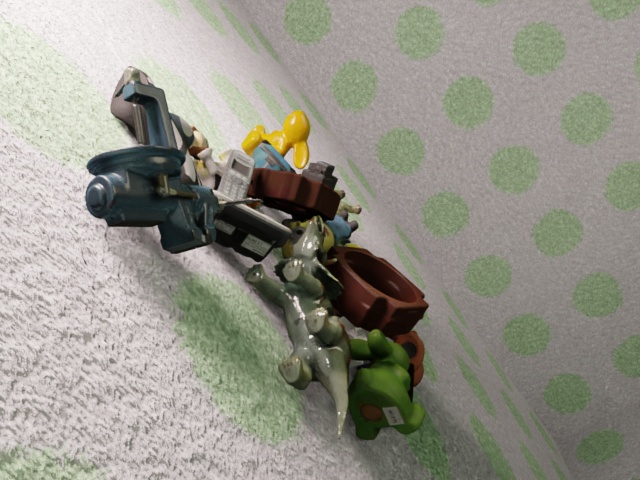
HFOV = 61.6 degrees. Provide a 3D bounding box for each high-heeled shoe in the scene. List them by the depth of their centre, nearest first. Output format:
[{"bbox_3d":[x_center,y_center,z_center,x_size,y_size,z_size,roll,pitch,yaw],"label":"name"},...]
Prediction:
[{"bbox_3d":[-0.250,-0.169,0.862,0.145,0.086,0.249,37,29,-51],"label":"high-heeled shoe"}]

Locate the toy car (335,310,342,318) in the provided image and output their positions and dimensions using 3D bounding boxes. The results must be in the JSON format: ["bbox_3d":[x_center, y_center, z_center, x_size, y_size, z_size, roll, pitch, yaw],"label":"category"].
[{"bbox_3d":[0.091,0.145,1.212,0.202,0.053,0.089,12,64,-53],"label":"toy car"}]

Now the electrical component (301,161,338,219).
[{"bbox_3d":[-0.011,-0.120,1.268,0.058,0.134,0.115,25,15,14],"label":"electrical component"}]

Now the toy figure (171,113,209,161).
[{"bbox_3d":[-0.244,-0.180,0.961,0.154,0.058,0.064,25,72,-65],"label":"toy figure"}]

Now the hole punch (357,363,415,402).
[{"bbox_3d":[0.129,0.296,1.058,0.142,0.092,0.115,34,56,-61],"label":"hole punch"}]

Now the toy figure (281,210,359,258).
[{"bbox_3d":[0.000,-0.001,1.137,0.082,0.089,0.180,30,38,35],"label":"toy figure"}]

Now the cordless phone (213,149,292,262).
[{"bbox_3d":[-0.114,-0.068,0.906,0.146,0.088,0.184,27,41,-18],"label":"cordless phone"}]

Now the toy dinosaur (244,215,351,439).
[{"bbox_3d":[-0.006,0.144,0.889,0.192,0.131,0.405,36,30,-51],"label":"toy dinosaur"}]

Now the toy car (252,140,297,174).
[{"bbox_3d":[-0.115,-0.144,1.186,0.109,0.103,0.161,49,-2,4],"label":"toy car"}]

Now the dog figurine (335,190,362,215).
[{"bbox_3d":[-0.003,-0.078,1.443,0.173,0.121,0.190,26,18,31],"label":"dog figurine"}]

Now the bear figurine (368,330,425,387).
[{"bbox_3d":[0.177,0.270,1.221,0.132,0.120,0.195,17,-24,13],"label":"bear figurine"}]

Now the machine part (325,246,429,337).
[{"bbox_3d":[0.102,0.103,1.086,0.202,0.087,0.201,45,23,31],"label":"machine part"}]

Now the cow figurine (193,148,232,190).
[{"bbox_3d":[-0.176,-0.115,0.997,0.098,0.068,0.167,61,18,1],"label":"cow figurine"}]

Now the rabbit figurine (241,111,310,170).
[{"bbox_3d":[-0.091,-0.246,1.358,0.162,0.173,0.122,49,11,-7],"label":"rabbit figurine"}]

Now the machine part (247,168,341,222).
[{"bbox_3d":[-0.050,-0.082,1.021,0.179,0.056,0.179,15,-6,2],"label":"machine part"}]

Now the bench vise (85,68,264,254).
[{"bbox_3d":[-0.211,-0.105,0.710,0.223,0.129,0.240,-5,81,-49],"label":"bench vise"}]

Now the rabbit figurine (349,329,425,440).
[{"bbox_3d":[0.101,0.233,0.932,0.159,0.121,0.170,56,29,-12],"label":"rabbit figurine"}]
